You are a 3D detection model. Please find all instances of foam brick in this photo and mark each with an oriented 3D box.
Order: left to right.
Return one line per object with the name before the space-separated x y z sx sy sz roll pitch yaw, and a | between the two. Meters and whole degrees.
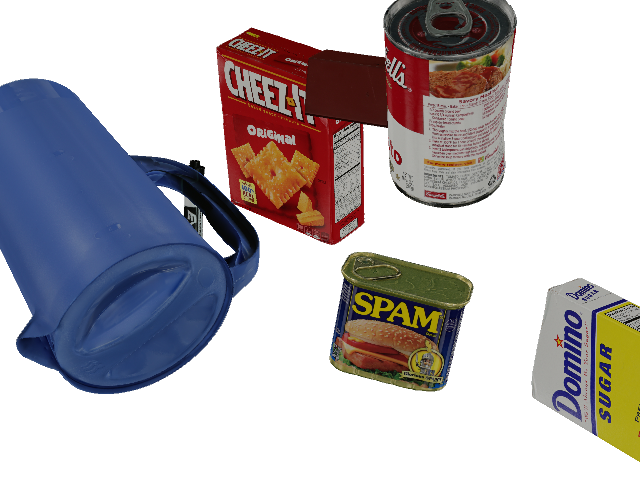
foam brick | 0.031 -0.131 0.915 0.078 0.051 0.053 11 20 17

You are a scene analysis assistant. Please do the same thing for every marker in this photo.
marker | -0.119 -0.014 0.992 0.020 0.121 0.020 3 14 -1

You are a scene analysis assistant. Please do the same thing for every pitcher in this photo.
pitcher | -0.167 -0.018 0.787 0.149 0.145 0.243 27 18 -51

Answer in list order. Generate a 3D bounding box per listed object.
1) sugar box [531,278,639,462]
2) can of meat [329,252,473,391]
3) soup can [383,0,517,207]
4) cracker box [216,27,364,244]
sugar box | 0.226 0.102 0.725 0.048 0.093 0.176 -15 30 -39
can of meat | 0.061 0.065 0.843 0.102 0.084 0.057 14 24 9
soup can | 0.070 -0.077 0.579 0.068 0.102 0.068 -3 43 3
cracker box | -0.034 -0.117 1.229 0.164 0.214 0.072 24 44 31
